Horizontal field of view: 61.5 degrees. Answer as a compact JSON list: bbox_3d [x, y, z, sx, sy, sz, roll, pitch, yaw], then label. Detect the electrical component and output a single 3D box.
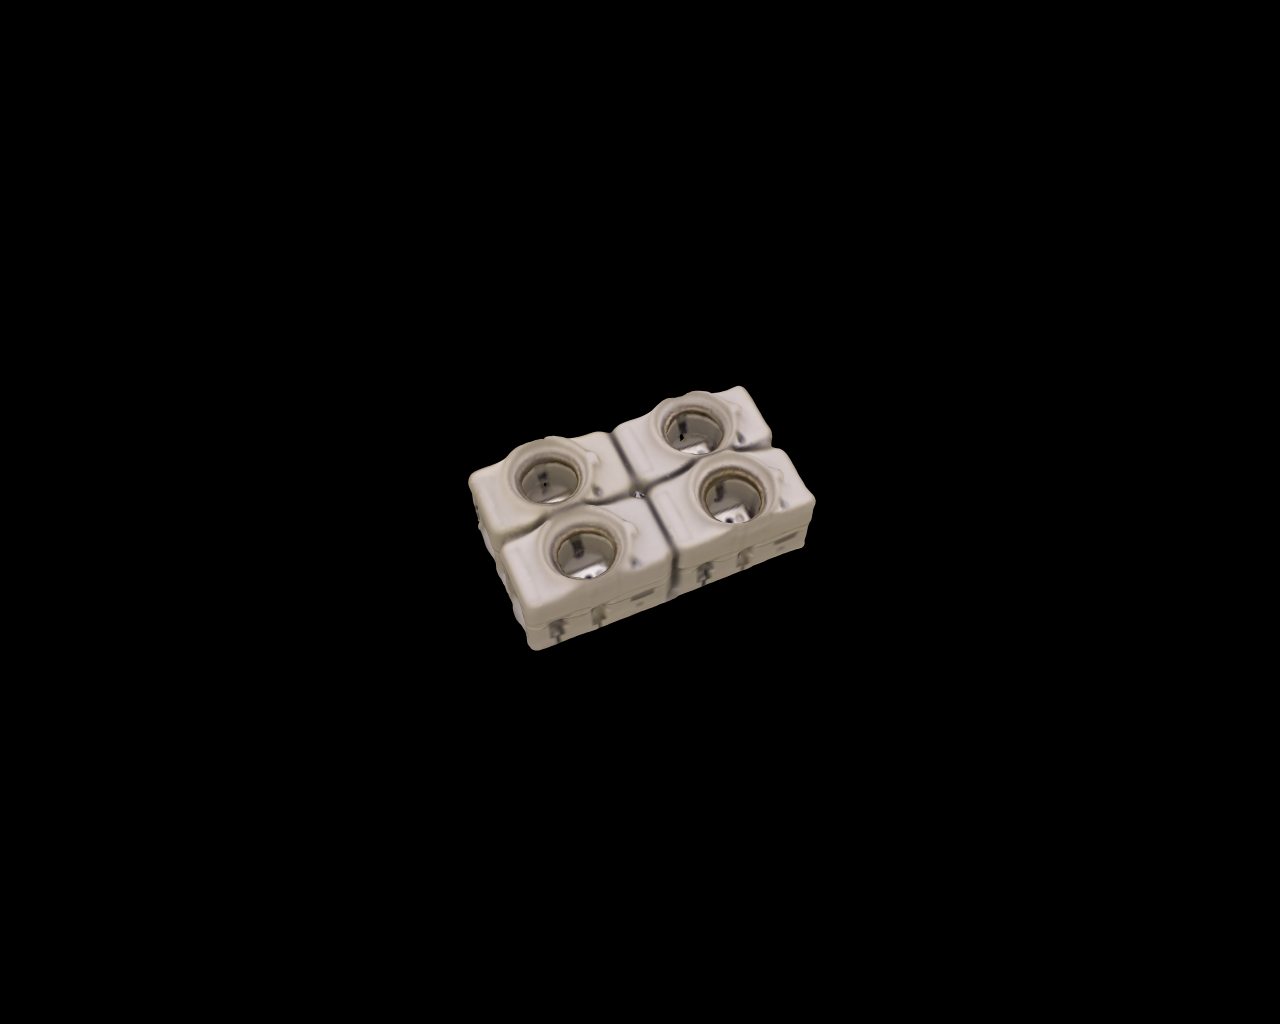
[{"bbox_3d":[0.001,-0.003,0.650,0.186,0.105,0.060,-20,-31,-13],"label":"electrical component"}]
